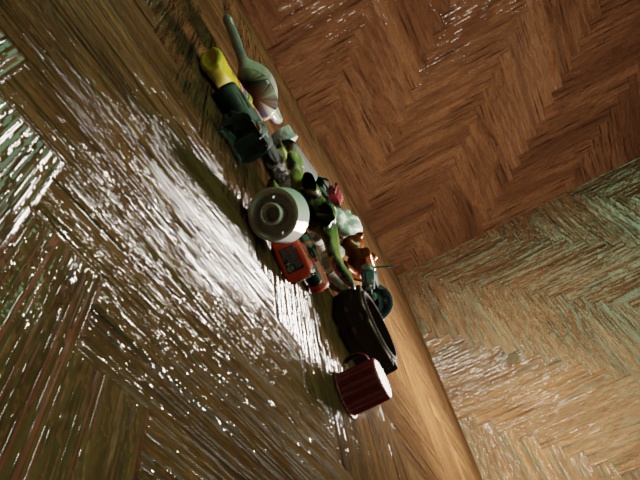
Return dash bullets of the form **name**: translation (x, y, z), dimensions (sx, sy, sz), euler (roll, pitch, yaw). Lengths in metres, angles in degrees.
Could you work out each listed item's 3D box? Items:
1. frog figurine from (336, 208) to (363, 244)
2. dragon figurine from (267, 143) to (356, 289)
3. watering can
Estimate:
- **frog figurine**: translation (0.085, -0.066, 1.855), dimensions (0.122, 0.156, 0.141), euler (-8, 38, 16)
- **dragon figurine**: translation (0.004, -0.064, 1.278), dimensions (0.121, 0.413, 0.243), euler (-31, -11, 17)
- **watering can**: translation (-0.201, -0.479, 1.493), dimensions (0.103, 0.342, 0.229), euler (-26, 25, 9)
